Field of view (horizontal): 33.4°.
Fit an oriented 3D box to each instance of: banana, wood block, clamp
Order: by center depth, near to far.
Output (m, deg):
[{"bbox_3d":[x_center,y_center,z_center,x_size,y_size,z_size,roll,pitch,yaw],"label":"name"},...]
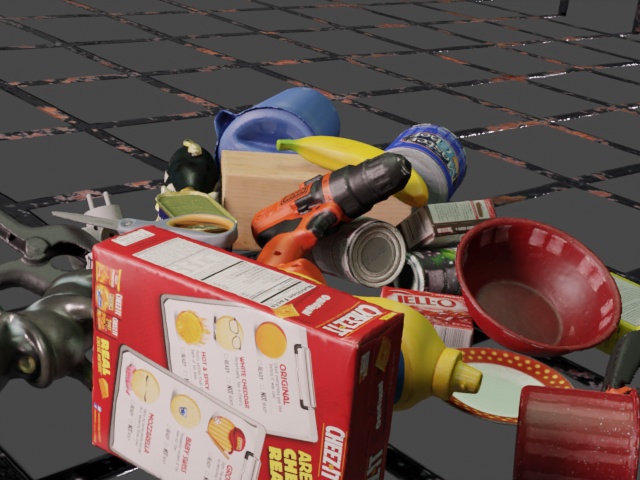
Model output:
[{"bbox_3d":[0.318,0.102,0.946,0.209,0.036,0.165,-11,51,-29],"label":"clamp"},{"bbox_3d":[-0.275,0.008,1.009,0.171,0.039,0.120,3,64,-18],"label":"clamp"},{"bbox_3d":[0.046,-0.074,1.120,0.198,0.037,0.069,22,36,36],"label":"banana"},{"bbox_3d":[-0.008,-0.041,1.195,0.206,0.091,0.090,2,22,-9],"label":"wood block"}]

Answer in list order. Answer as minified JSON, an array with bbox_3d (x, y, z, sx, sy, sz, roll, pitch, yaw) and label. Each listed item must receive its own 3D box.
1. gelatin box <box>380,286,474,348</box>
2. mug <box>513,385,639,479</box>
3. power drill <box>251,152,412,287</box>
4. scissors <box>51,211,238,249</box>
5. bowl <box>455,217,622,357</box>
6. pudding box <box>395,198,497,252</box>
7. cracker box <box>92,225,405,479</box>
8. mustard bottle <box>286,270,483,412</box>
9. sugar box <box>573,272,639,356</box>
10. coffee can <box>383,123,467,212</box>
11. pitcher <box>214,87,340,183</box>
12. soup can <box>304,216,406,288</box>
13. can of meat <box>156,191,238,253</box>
[{"bbox_3d":[0.099,0.074,1.013,0.089,0.030,0.073,8,21,3],"label":"gelatin box"},{"bbox_3d":[0.180,0.158,0.761,0.081,0.093,0.117,5,57,11],"label":"mug"},{"bbox_3d":[-0.007,0.001,0.989,0.185,0.057,0.187,-27,22,32],"label":"power drill"},{"bbox_3d":[-0.173,0.000,0.964,0.202,0.016,0.096,1,34,17],"label":"scissors"},{"bbox_3d":[0.195,0.054,0.995,0.162,0.055,0.162,10,45,-10],"label":"bowl"},{"bbox_3d":[0.122,-0.004,1.127,0.089,0.039,0.114,-7,-17,-30],"label":"pudding box"},{"bbox_3d":[-0.056,0.097,0.725,0.214,0.164,0.072,18,26,28],"label":"cracker box"},{"bbox_3d":[0.037,0.089,0.864,0.192,0.096,0.058,14,31,19],"label":"mustard bottle"},{"bbox_3d":[0.273,0.064,1.071,0.093,0.048,0.176,-12,25,-35],"label":"sugar box"},{"bbox_3d":[0.119,-0.079,1.312,0.103,0.103,0.140,12,22,14],"label":"coffee can"},{"bbox_3d":[-0.034,-0.117,1.357,0.145,0.149,0.242,-5,16,11],"label":"pitcher"},{"bbox_3d":[0.033,0.008,1.079,0.068,0.068,0.102,-5,9,-27],"label":"soup can"},{"bbox_3d":[-0.124,0.008,1.044,0.057,0.084,0.102,-6,24,-28],"label":"can of meat"}]
